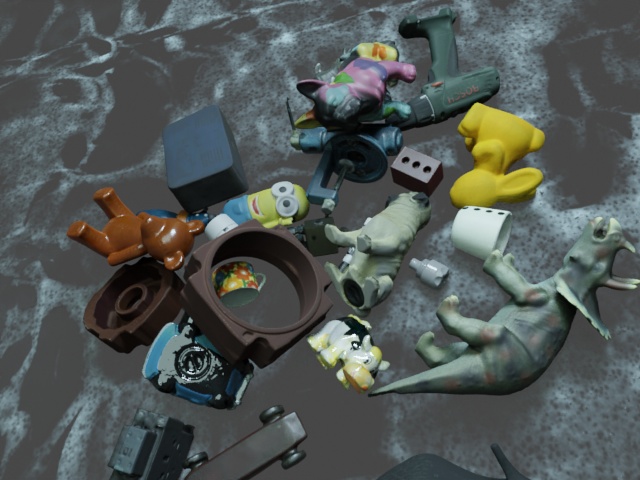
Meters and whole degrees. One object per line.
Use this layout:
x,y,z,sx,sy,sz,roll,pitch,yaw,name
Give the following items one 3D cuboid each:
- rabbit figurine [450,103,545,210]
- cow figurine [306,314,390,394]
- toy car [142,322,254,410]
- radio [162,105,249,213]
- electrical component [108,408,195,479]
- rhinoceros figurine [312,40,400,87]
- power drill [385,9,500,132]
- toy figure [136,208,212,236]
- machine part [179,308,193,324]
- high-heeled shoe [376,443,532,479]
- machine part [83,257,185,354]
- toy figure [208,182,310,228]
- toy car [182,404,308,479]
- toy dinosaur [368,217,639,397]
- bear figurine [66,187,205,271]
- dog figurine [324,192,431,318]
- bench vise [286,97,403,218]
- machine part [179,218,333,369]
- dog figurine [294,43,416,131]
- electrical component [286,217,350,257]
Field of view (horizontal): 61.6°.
0.294,-0.120,0.914,0.162,0.121,0.173,29,86,16,rabbit figurine
0.051,0.163,0.786,0.098,0.068,0.167,-35,20,-14,cow figurine
-0.187,0.198,0.843,0.162,0.103,0.109,23,75,-4,toy car
-0.228,-0.160,1.041,0.131,0.073,0.230,-24,44,1,radio
-0.245,0.312,0.780,0.058,0.134,0.115,6,66,17,electrical component
0.075,-0.332,1.067,0.190,0.112,0.073,-27,61,-11,rhinoceros figurine
0.211,-0.323,1.020,0.232,0.086,0.207,-14,76,0,power drill
-0.273,-0.032,1.019,0.155,0.057,0.064,2,69,10,toy figure
-0.224,0.150,0.920,0.084,0.039,0.139,14,64,12,machine part
0.177,0.360,0.707,0.249,0.086,0.145,-27,89,18,high-heeled shoe
-0.317,0.110,0.928,0.179,0.056,0.179,-17,43,17,machine part
-0.108,-0.051,0.976,0.180,0.089,0.082,-20,97,13,toy figure
-0.109,0.322,0.788,0.202,0.053,0.089,-33,64,0,toy car
0.273,0.137,0.766,0.405,0.131,0.192,-46,61,-5,toy dinosaur
-0.307,-0.014,0.913,0.196,0.131,0.120,0,52,37,bear figurine
0.115,0.020,0.888,0.190,0.172,0.121,-22,37,-35,dog figurine
0.026,-0.144,0.969,0.224,0.128,0.240,12,56,14,bench vise
-0.096,0.077,0.836,0.201,0.087,0.201,48,50,10,machine part
0.045,-0.256,0.917,0.219,0.108,0.192,-16,48,-25,dog figurine
-0.001,-0.004,0.920,0.102,0.078,0.045,-14,29,5,electrical component
